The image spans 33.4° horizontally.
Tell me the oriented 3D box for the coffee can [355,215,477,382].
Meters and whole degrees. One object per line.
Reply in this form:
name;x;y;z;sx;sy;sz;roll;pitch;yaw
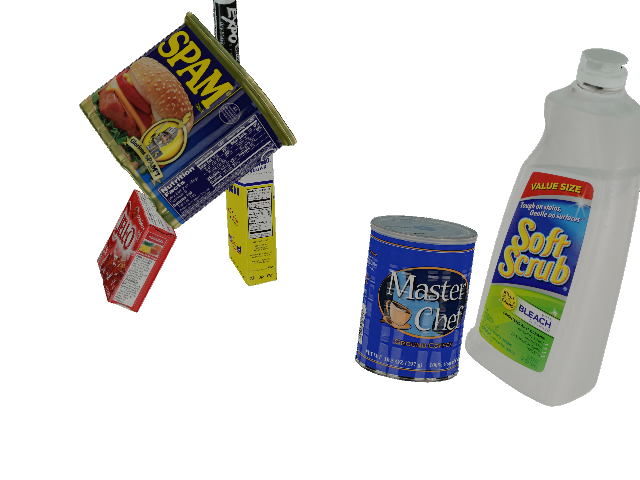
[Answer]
coffee can;0.092;0.054;1.035;0.103;0.140;0.103;6;11;-1

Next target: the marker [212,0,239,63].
marker;-0.072;-0.168;0.811;0.020;0.020;0.121;0;-44;-1

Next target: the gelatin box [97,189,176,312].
gelatin box;-0.153;0.007;0.882;0.030;0.073;0.089;24;13;-25

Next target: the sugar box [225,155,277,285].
sugar box;-0.087;-0.043;1.311;0.048;0.176;0.093;-12;26;-17

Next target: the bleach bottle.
bleach bottle;0.166;-0.012;0.739;0.067;0.251;0.103;-19;37;-33

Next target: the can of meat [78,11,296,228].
can of meat;-0.077;-0.067;0.598;0.102;0.084;0.057;50;-2;39
